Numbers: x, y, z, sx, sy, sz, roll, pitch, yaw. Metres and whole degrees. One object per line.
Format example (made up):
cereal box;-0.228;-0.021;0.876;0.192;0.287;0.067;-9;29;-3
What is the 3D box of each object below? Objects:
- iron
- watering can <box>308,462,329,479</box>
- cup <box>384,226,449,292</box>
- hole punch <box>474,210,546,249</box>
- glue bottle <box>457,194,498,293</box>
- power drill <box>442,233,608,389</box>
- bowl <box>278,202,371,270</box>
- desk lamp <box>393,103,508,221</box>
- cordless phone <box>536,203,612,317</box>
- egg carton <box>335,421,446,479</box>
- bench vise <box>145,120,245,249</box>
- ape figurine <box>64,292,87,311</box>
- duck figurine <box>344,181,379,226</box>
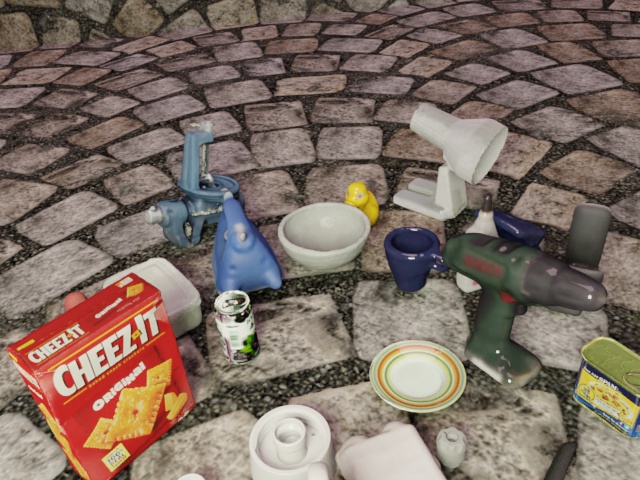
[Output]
iron;-0.147;-0.012;1.018;0.119;0.142;0.257;-13;36;-12
watering can;-0.005;0.287;0.527;0.173;0.194;0.100;-16;36;-15
cup;0.162;0.042;0.945;0.117;0.095;0.092;25;45;36
hole punch;0.332;-0.017;1.013;0.101;0.091;0.108;-28;41;-29
glue bottle;0.261;0.003;0.922;0.078;0.173;0.037;-21;38;-21
power drill;0.258;0.092;0.763;0.076;0.209;0.228;-26;40;-27
bowl;0.010;0.004;1.036;0.167;0.075;0.167;-3;35;2
desk lamp;0.246;-0.149;1.105;0.202;0.214;0.118;22;43;33
cordless phone;0.365;0.013;0.883;0.147;0.185;0.094;9;37;20
egg carton;0.087;0.277;0.640;0.107;0.069;0.150;-16;36;-15
bench vise;-0.235;-0.103;1.091;0.121;0.220;0.208;12;38;23
ape figurine;-0.371;0.120;0.900;0.078;0.092;0.076;-6;35;-2
duck figurine;0.077;-0.077;1.133;0.077;0.086;0.105;14;39;25
